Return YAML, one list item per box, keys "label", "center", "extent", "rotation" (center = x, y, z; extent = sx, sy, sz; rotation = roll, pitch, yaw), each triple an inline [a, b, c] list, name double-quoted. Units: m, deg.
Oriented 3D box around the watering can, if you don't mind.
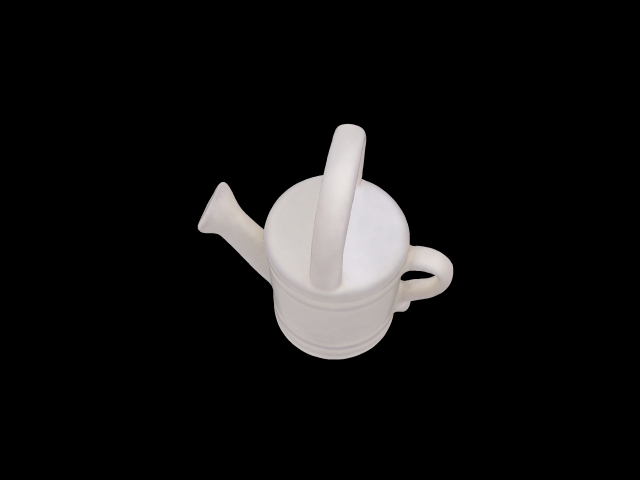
- label: "watering can"
  center: [0.003, 0.003, 0.399]
  extent: [0.173, 0.194, 0.101]
  rotation: [-7, 58, -4]
